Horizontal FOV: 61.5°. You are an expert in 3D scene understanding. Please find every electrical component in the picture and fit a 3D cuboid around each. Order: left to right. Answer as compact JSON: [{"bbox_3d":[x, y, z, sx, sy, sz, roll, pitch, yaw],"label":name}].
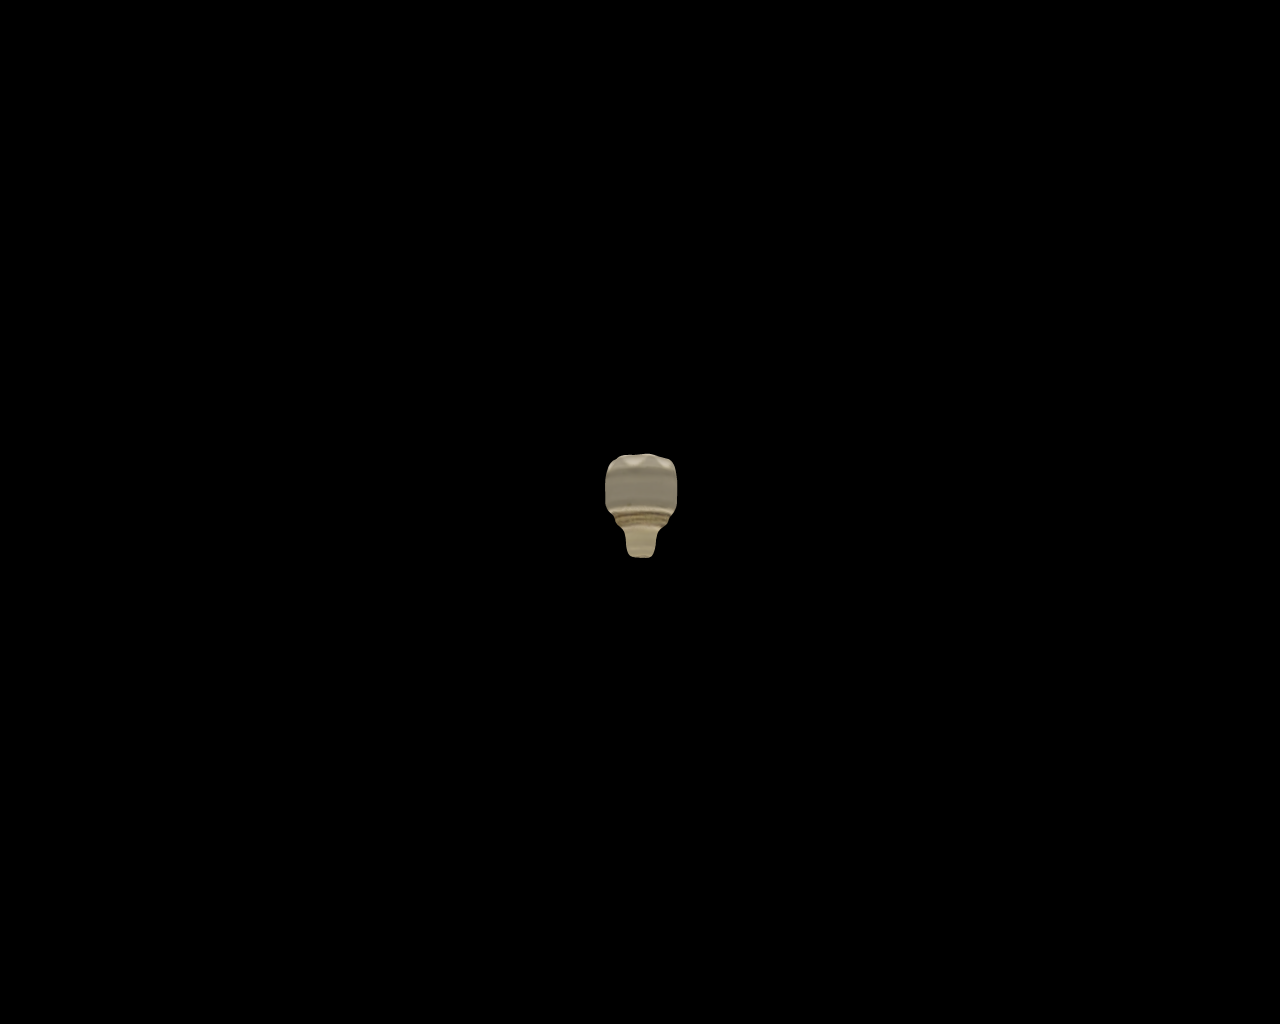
[{"bbox_3d":[0.001,-0.003,0.650,0.043,0.062,0.043,0,-9,0],"label":"electrical component"}]
